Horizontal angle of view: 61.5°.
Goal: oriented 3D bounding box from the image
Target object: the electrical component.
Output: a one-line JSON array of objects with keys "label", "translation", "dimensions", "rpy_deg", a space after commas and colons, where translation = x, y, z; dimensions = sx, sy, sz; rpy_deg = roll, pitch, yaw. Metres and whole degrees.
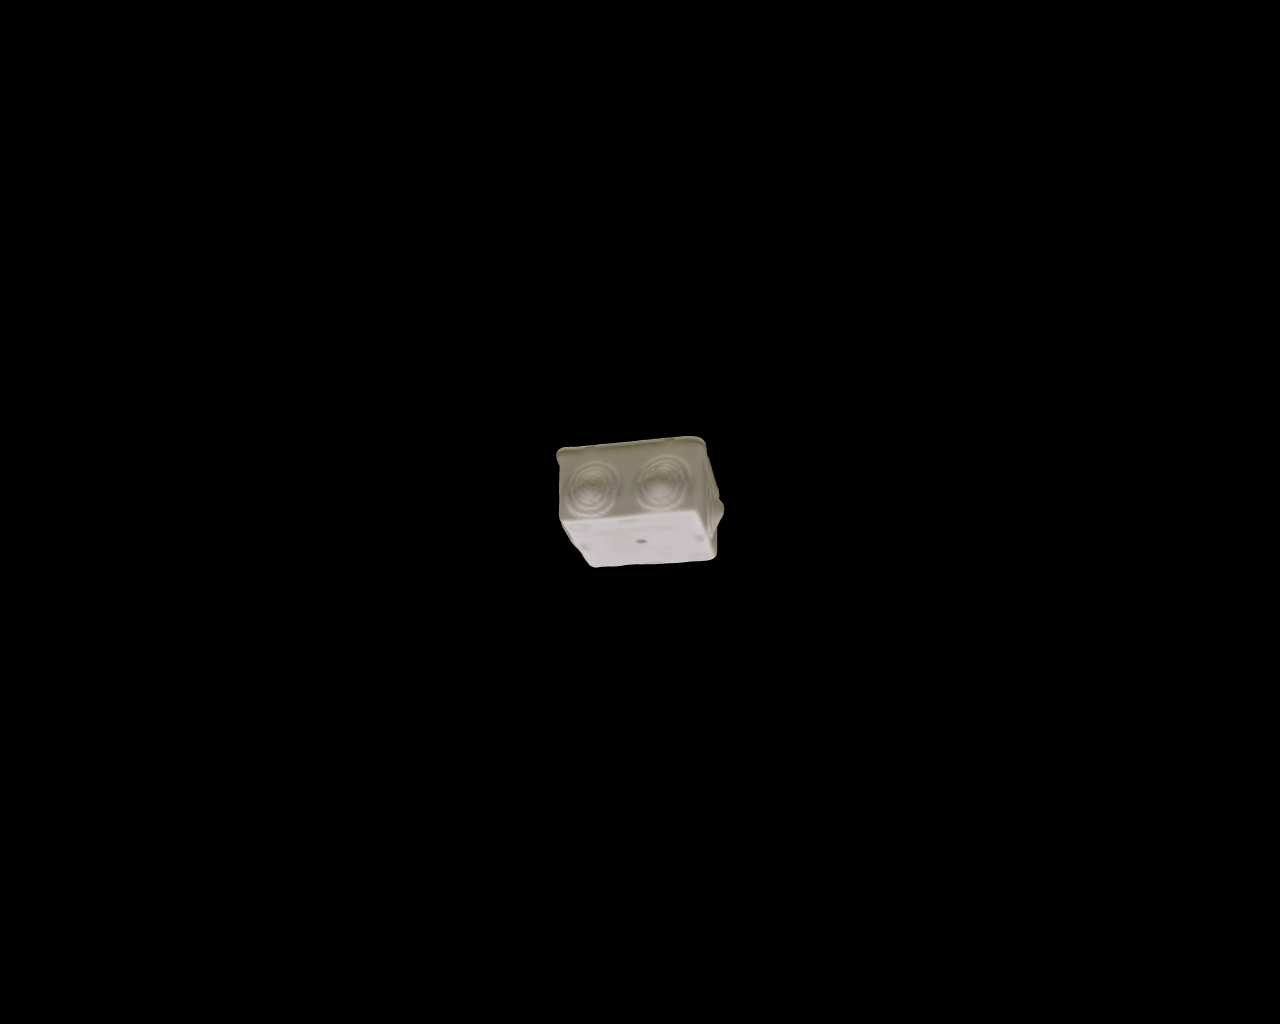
[{"label": "electrical component", "translation": [0.001, -0.003, 0.650], "dimensions": [0.100, 0.048, 0.099], "rpy_deg": [-4, -23, 9]}]
